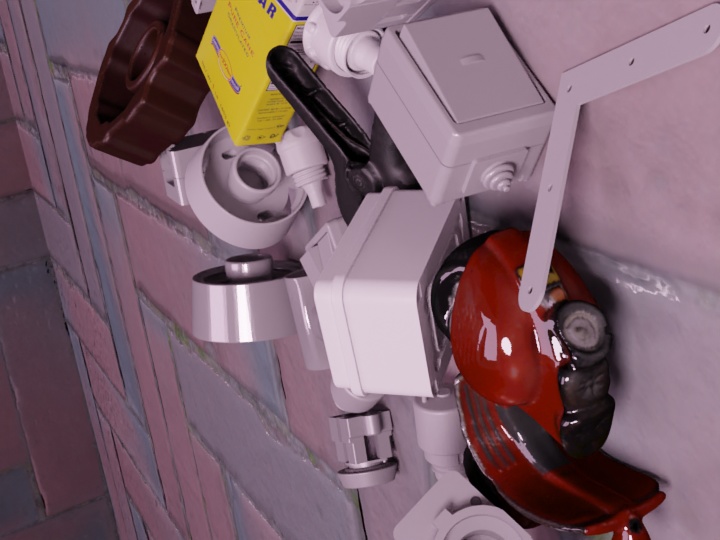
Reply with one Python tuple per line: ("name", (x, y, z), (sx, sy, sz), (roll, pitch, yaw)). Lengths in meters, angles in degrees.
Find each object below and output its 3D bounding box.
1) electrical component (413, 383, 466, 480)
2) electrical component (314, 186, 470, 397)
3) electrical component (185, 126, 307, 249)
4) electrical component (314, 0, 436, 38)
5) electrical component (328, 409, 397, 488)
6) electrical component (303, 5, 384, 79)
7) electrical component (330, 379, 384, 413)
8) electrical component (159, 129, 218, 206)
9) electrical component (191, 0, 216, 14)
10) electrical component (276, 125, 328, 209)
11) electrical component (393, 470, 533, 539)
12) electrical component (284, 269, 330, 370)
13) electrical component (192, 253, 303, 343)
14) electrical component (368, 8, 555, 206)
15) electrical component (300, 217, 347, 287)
("electrical component", (0.058, 0.111, 0.706), (0.040, 0.040, 0.078), (32, 134, 59))
("electrical component", (0.023, 0.010, 0.607), (0.113, 0.057, 0.078), (-62, -33, -51))
("electrical component", (-0.091, -0.068, 0.866), (0.064, 0.099, 0.099), (-42, 66, 59))
("electrical component", (0.018, -0.203, 0.552), (0.186, 0.060, 0.105), (-26, 81, 68))
("electrical component", (0.003, 0.142, 0.855), (0.066, 0.048, 0.055), (165, 96, -68))
("electrical component", (-0.002, -0.140, 0.671), (0.062, 0.048, 0.048), (43, 143, 40))
("electrical component", (-0.004, 0.092, 0.840), (0.040, 0.040, 0.078), (67, 157, 16))
("electrical component", (-0.122, -0.089, 0.931), (0.050, 0.089, 0.055), (31, 133, 60))
("electrical component", (-0.102, -0.227, 0.822), (0.081, 0.064, 0.042), (66, 157, 16))
("electrical component", (-0.040, -0.077, 0.817), (0.035, 0.035, 0.061), (-15, 93, 68))
("electrical component", (0.065, 0.157, 0.576), (0.089, 0.050, 0.055), (42, 169, 16))
("electrical component", (-0.024, 0.039, 0.848), (0.079, 0.043, 0.077), (9, 114, 65))
("electrical component", (-0.093, 0.019, 0.920), (0.108, 0.108, 0.060), (-160, 63, -64))
("electrical component", (0.054, -0.082, 0.548), (0.096, 0.062, 0.061), (61, 155, 28))
("electrical component", (0.000, 0.000, 0.738), (0.096, 0.061, 0.062), (70, 158, 9))
